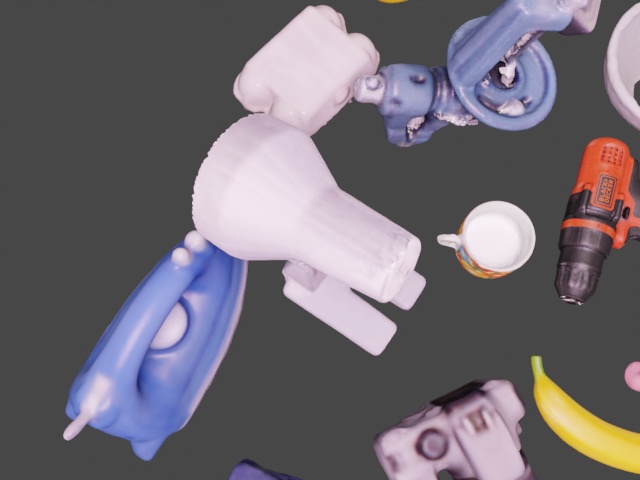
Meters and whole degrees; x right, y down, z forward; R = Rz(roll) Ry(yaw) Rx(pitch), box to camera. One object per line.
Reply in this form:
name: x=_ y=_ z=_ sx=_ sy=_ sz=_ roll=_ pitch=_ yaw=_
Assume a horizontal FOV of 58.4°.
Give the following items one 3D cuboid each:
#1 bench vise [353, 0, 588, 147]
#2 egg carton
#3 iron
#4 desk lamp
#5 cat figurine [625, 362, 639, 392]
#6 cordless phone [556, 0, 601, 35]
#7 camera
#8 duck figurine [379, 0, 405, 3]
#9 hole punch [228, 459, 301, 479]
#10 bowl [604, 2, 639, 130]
bench vise: x=0.144 y=-0.153 z=0.539 sx=0.207 sy=0.220 sz=0.121 roll=-24 pitch=79 yaw=-5
egg carton: x=-0.013 y=-0.179 z=0.622 sx=0.107 sy=0.069 sz=0.150 roll=42 pitch=81 yaw=8
iron: x=-0.145 y=0.070 z=0.533 sx=0.118 sy=0.141 sz=0.258 roll=26 pitch=79 yaw=6
desk lamp: x=0.005 y=0.002 z=0.510 sx=0.203 sy=0.213 sz=0.118 roll=33 pitch=80 yaw=7
cat figurine: x=0.369 y=0.110 z=0.535 sx=0.067 sy=0.118 sz=0.128 roll=44 pitch=82 yaw=9
cordless phone: x=0.282 y=-0.319 z=0.592 sx=0.094 sy=0.185 sz=0.148 roll=11 pitch=78 yaw=3
camera: x=0.139 y=0.212 z=0.523 sx=0.143 sy=0.101 sz=0.137 roll=-26 pitch=79 yaw=-5
duck figurine: x=0.095 y=-0.326 z=0.644 sx=0.104 sy=0.086 sz=0.077 roll=-33 pitch=80 yaw=-6
hole punch: x=-0.056 y=0.266 z=0.517 sx=0.101 sy=0.091 sz=0.109 roll=19 pitch=79 yaw=4
bowl: x=0.378 y=-0.174 z=0.617 sx=0.167 sy=0.075 sz=0.167 roll=0 pitch=78 yaw=0
